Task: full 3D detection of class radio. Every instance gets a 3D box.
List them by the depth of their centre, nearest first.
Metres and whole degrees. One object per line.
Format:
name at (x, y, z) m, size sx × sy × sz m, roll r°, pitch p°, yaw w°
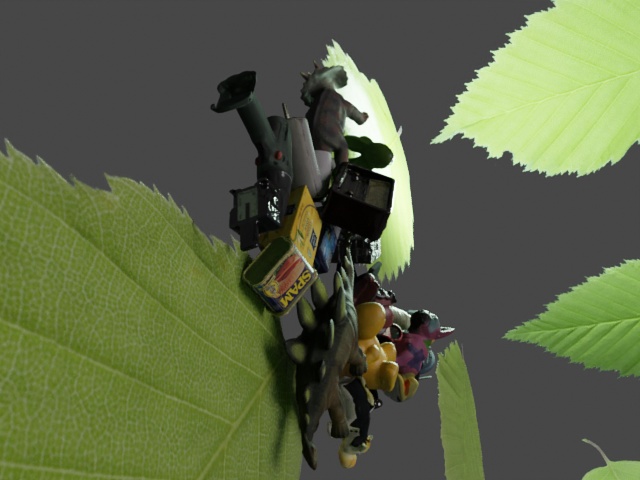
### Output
radio at (0.083, -0.089, 1.129) m, size 0.230 × 0.131 × 0.073 m, roll -67°, pitch 178°, yaw -66°

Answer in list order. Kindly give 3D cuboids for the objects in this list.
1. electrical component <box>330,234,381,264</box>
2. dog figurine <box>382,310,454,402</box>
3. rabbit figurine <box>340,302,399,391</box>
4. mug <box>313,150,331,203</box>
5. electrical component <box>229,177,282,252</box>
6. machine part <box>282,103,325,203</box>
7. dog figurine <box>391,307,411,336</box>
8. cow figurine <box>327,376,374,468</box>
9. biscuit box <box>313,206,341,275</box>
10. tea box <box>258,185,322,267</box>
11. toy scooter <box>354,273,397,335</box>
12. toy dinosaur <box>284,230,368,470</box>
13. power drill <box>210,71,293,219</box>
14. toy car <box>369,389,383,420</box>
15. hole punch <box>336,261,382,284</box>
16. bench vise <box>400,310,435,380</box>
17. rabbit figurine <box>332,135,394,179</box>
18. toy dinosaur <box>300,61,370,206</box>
electrical component at (0.079, 0.017, 1.250) m, size 0.134 × 0.115 × 0.058 m, roll -29°, pitch 120°, yaw -71°
dog figurine at (0.246, 0.288, 1.378) m, size 0.108 × 0.219 × 0.191 m, roll 2°, pitch -68°, yaw 63°
rabbit figurine at (0.085, 0.200, 1.087) m, size 0.122 × 0.163 × 0.173 m, roll -57°, pitch 152°, yaw -63°
mug at (-0.014, -0.133, 1.174) m, size 0.109 × 0.081 × 0.107 m, roll 21°, pitch 70°, yaw -77°
electrical component at (-0.101, -0.033, 0.845) m, size 0.047 × 0.075 × 0.119 m, roll 41°, pitch 34°, yaw -55°
machine part at (-0.044, -0.157, 1.090) m, size 0.079 × 0.079 × 0.243 m, roll -10°, pitch 86°, yaw -71°
dog figurine at (0.187, 0.220, 1.488) m, size 0.190 × 0.172 × 0.121 m, roll 40°, pitch 71°, yaw -20°
cow figurine at (0.064, 0.342, 1.018) m, size 0.068 × 0.098 × 0.167 m, roll -11°, pitch 87°, yaw -78°
biscuit box at (-0.002, -0.003, 1.123) m, size 0.203 × 0.063 × 0.059 m, roll -70°, pitch 143°, yaw -58°
tea box at (-0.051, -0.014, 0.984) m, size 0.170 × 0.068 × 0.098 m, roll -80°, pitch 151°, yaw -52°
toy scooter at (0.109, 0.138, 1.182) m, size 0.183 × 0.135 × 0.075 m, roll 14°, pitch 16°, yaw -42°
toy dinosaur at (0.020, 0.167, 0.942) m, size 0.471 × 0.105 × 0.198 m, roll -76°, pitch 159°, yaw -50°
power drill at (-0.103, -0.171, 0.930) m, size 0.207 × 0.086 × 0.232 m, roll 54°, pitch 27°, yaw -40°
toy car at (0.086, 0.340, 1.150) m, size 0.201 × 0.056 × 0.073 m, roll 6°, pitch 65°, yaw -71°
hole punch at (0.082, 0.098, 1.285) m, size 0.142 × 0.092 × 0.115 m, roll -29°, pitch 138°, yaw -72°
bench vise at (0.284, 0.336, 1.635) m, size 0.224 × 0.129 × 0.240 m, roll -93°, pitch -179°, yaw -54°
rabbit figurine at (0.122, -0.204, 1.417) m, size 0.121 × 0.170 × 0.159 m, roll -8°, pitch 70°, yaw -50°
toy dinosaur at (0.014, -0.272, 1.292) m, size 0.192 × 0.131 × 0.405 m, roll 41°, pitch 43°, yaw -37°
